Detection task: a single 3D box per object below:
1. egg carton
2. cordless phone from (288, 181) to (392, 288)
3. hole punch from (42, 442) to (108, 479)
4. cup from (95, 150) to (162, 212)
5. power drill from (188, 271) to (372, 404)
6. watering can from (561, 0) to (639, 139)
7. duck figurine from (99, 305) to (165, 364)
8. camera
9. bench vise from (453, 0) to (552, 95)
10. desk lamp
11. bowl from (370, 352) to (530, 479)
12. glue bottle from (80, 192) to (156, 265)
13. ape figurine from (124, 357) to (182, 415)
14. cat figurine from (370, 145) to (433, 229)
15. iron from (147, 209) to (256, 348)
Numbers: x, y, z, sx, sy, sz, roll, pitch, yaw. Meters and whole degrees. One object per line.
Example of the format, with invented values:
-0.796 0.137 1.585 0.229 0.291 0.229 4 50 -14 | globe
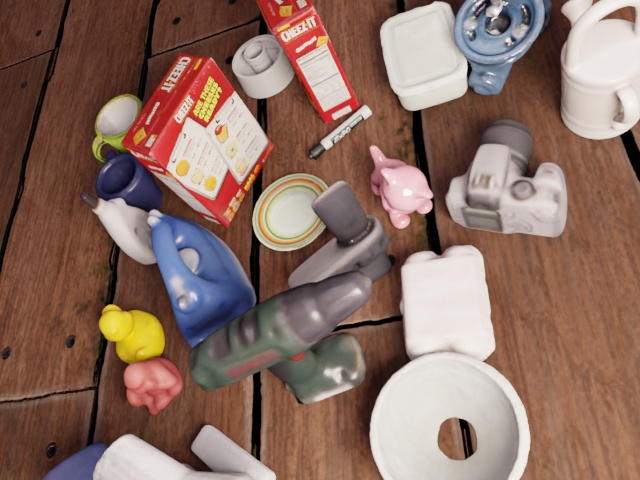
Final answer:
0.151 0.080 0.694 0.107 0.070 0.150 -11 61 18 | egg carton
0.007 0.003 0.725 0.147 0.185 0.094 -41 56 -1 | cordless phone
-0.285 0.326 0.736 0.108 0.091 0.101 -34 56 3 | hole punch
-0.316 -0.093 0.964 0.091 0.095 0.117 -36 56 2 | cup
-0.022 0.121 0.661 0.229 0.209 0.075 -24 57 10 | power drill
0.341 -0.223 0.697 0.101 0.195 0.172 -37 56 1 | watering can
-0.282 0.135 0.836 0.077 0.086 0.104 -43 56 -3 | duck figurine
0.241 -0.087 0.724 0.142 0.101 0.137 9 68 27 | camera
0.245 -0.339 0.781 0.121 0.220 0.207 5 66 25 | bench vise
-0.131 0.283 0.620 0.202 0.214 0.118 24 75 31 | desk lamp
0.143 0.213 0.625 0.167 0.075 0.167 -10 61 18 | bowl
-0.304 -0.028 0.878 0.037 0.174 0.078 -11 61 18 | glue bottle
-0.235 0.193 0.783 0.077 0.092 0.076 -6 62 20 | ape figurine
0.103 -0.077 0.766 0.067 0.118 0.127 -32 56 5 | cat figurine
-0.196 0.031 0.821 0.118 0.142 0.257 -35 56 2 | iron
